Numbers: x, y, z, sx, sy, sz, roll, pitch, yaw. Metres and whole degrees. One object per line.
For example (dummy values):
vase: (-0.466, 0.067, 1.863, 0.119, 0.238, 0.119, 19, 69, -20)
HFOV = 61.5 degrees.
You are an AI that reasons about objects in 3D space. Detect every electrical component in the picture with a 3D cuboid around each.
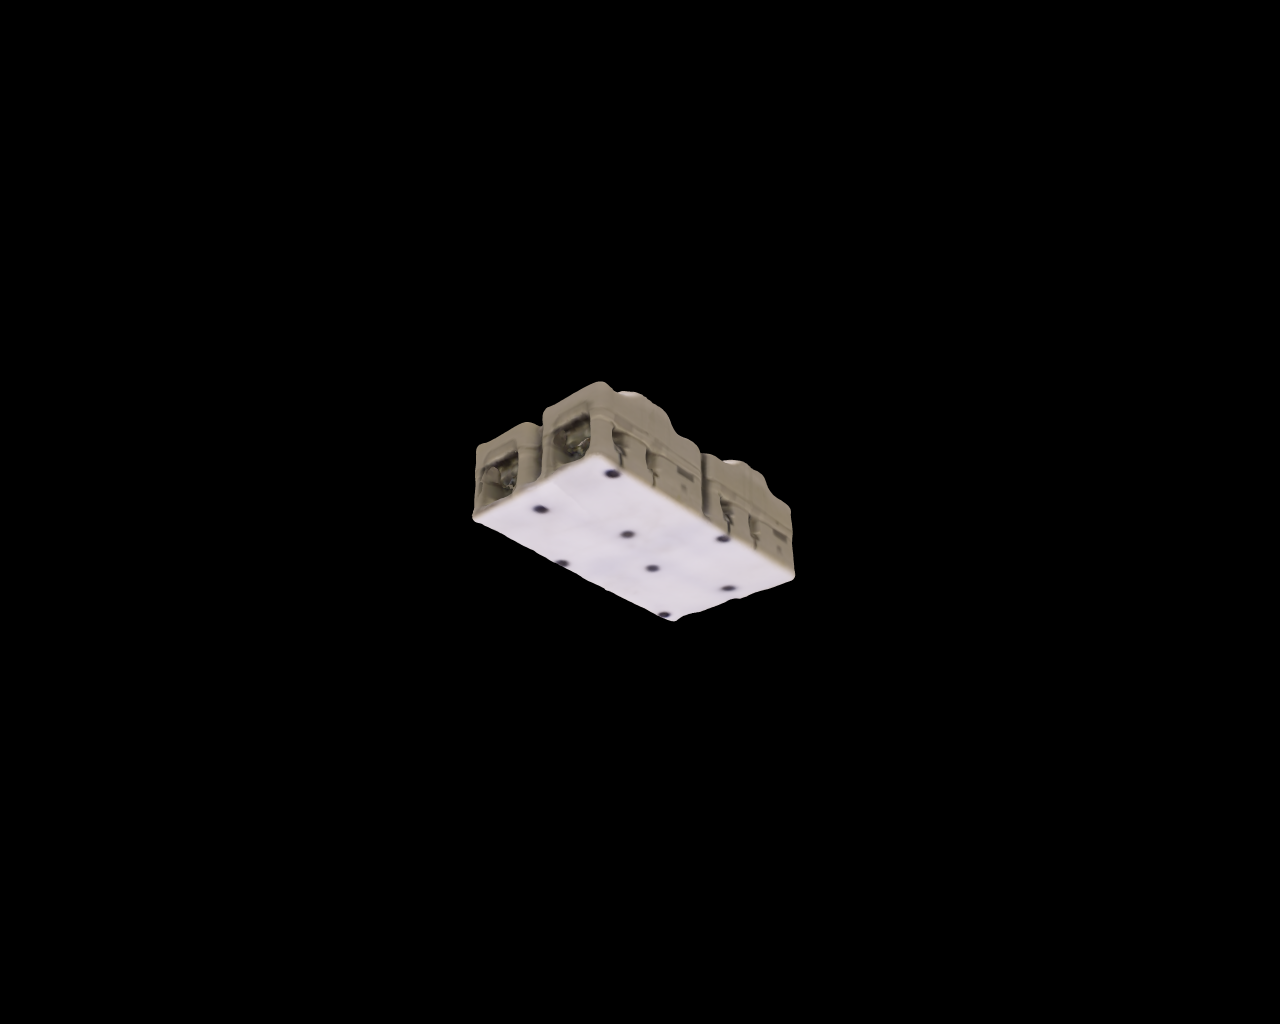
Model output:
electrical component: (0.001, -0.003, 0.650, 0.105, 0.060, 0.186, -24, -38, 34)
